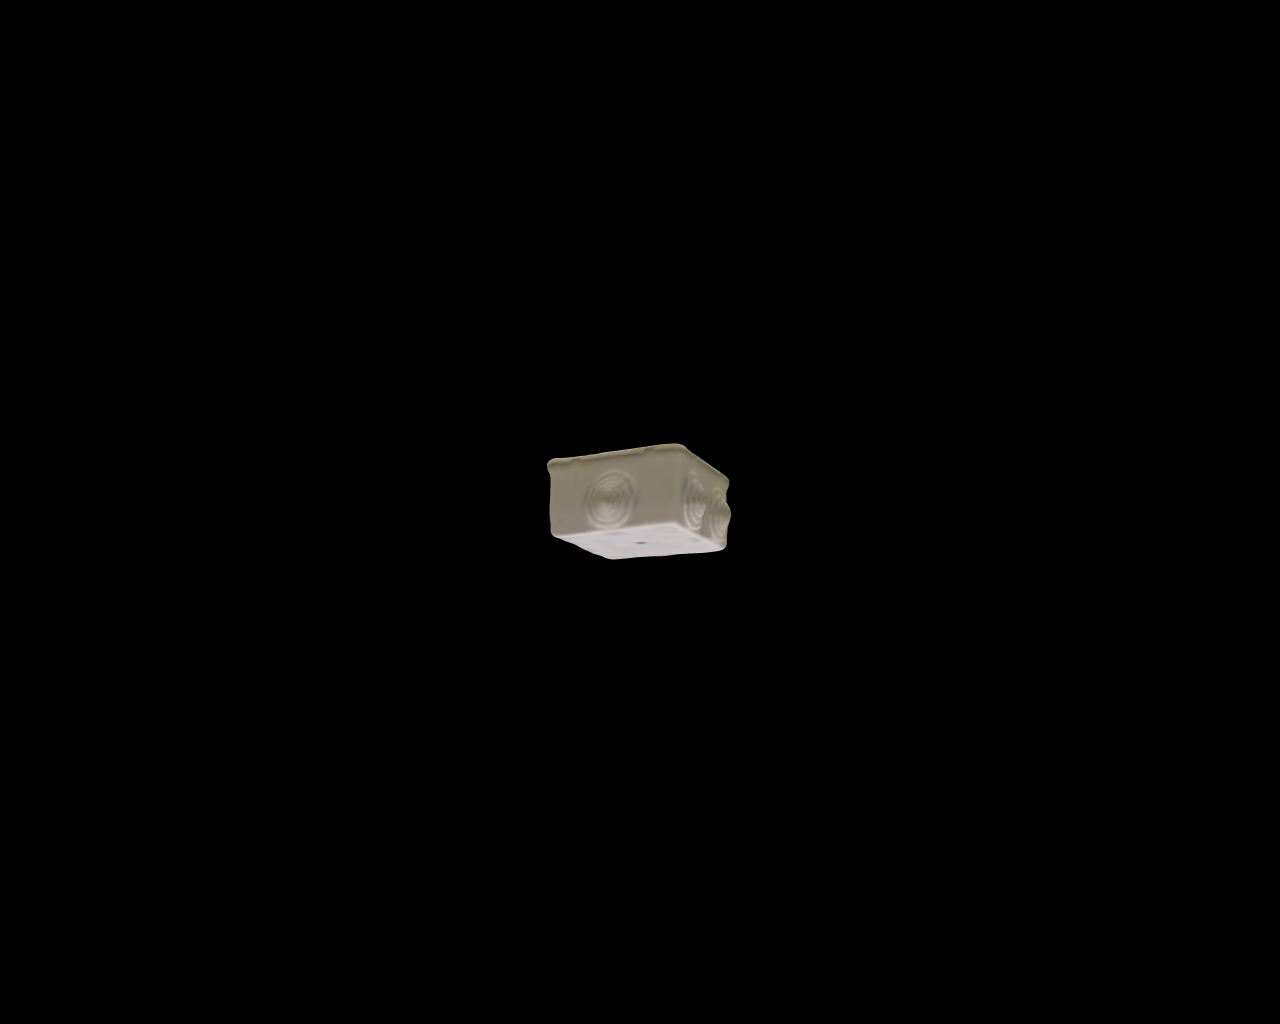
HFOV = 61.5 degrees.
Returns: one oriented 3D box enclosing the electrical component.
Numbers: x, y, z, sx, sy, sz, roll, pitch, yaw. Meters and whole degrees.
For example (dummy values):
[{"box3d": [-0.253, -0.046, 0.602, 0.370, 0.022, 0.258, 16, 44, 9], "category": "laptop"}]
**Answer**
[{"box3d": [0.001, -0.003, 0.650, 0.100, 0.048, 0.099, -6, -15, 23], "category": "electrical component"}]
